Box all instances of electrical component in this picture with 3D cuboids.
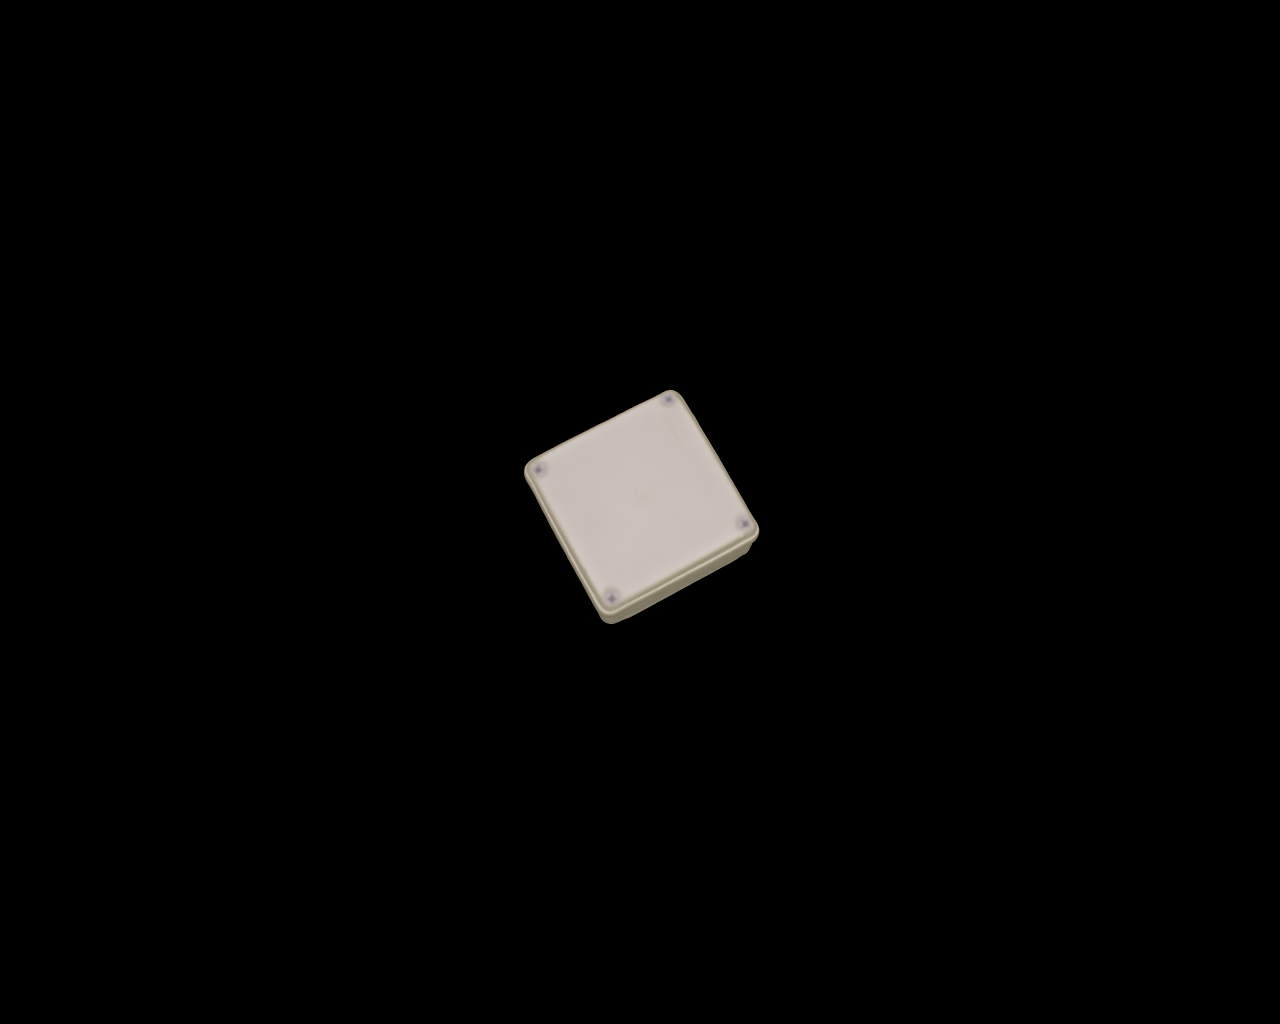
[{"bbox_3d":[0.001,-0.003,0.650,0.109,0.109,0.056,-27,-14,-7],"label":"electrical component"}]
